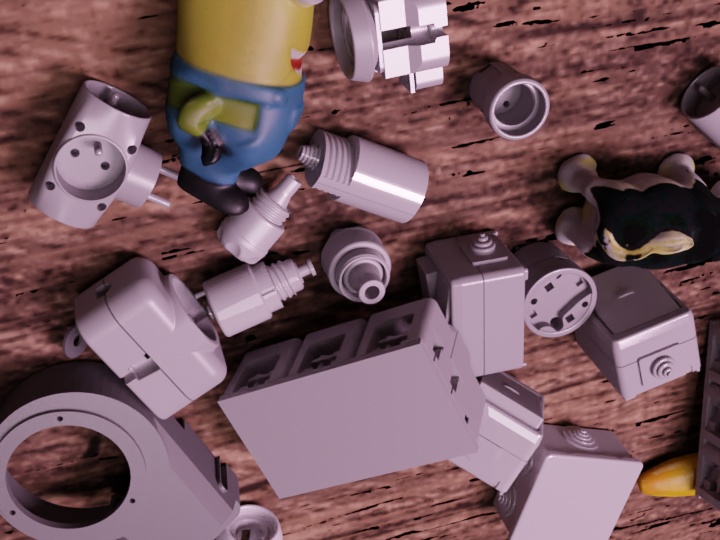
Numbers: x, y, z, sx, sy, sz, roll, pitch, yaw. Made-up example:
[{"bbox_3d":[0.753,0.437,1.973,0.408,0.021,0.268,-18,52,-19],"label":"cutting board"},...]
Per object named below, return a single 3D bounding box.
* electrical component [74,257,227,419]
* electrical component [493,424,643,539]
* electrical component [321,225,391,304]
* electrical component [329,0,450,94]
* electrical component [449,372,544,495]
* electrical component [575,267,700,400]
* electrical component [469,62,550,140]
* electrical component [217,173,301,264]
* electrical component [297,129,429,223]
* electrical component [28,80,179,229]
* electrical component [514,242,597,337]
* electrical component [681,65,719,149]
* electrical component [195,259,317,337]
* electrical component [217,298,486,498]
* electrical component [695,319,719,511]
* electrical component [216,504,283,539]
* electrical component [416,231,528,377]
[{"bbox_3d":[-0.131,0.042,0.696,0.059,0.053,0.095,-34,122,3],"label":"electrical component"},{"bbox_3d":[0.163,0.171,0.857,0.100,0.048,0.099,8,115,-20],"label":"electrical component"},{"bbox_3d":[0.000,0.000,0.707,0.043,0.062,0.043,-7,119,-13],"label":"electrical component"},{"bbox_3d":[0.016,-0.143,0.636,0.057,0.058,0.078,-14,121,-12],"label":"electrical component"},{"bbox_3d":[0.096,0.105,0.779,0.062,0.096,0.061,31,108,2],"label":"electrical component"},{"bbox_3d":[0.197,0.042,0.768,0.062,0.096,0.061,-21,121,-5],"label":"electrical component"},{"bbox_3d":[0.093,-0.109,0.684,0.040,0.046,0.040,-7,120,-13],"label":"electrical component"},{"bbox_3d":[-0.061,-0.035,0.686,0.035,0.035,0.061,36,100,-29],"label":"electrical component"},{"bbox_3d":[-0.002,-0.062,0.683,0.081,0.043,0.043,17,112,-24],"label":"electrical component"},{"bbox_3d":[-0.144,-0.061,0.641,0.079,0.044,0.077,23,109,-26],"label":"electrical component"},{"bbox_3d":[0.132,0.012,0.761,0.055,0.047,0.055,-7,120,-13],"label":"electrical component"},{"bbox_3d":[0.273,-0.115,0.735,0.077,0.043,0.079,32,105,-28],"label":"electrical component"},{"bbox_3d":[-0.067,0.013,0.707,0.078,0.040,0.040,-24,122,-3],"label":"electrical component"},{"bbox_3d":[-0.003,0.085,0.717,0.150,0.061,0.089,-18,115,24],"label":"electrical component"},{"bbox_3d":[0.325,0.116,0.845,0.089,0.062,0.150,-3,103,-15],"label":"electrical component"},{"bbox_3d":[-0.084,0.210,0.808,0.066,0.048,0.055,0,125,-16],"label":"electrical component"},{"bbox_3d":[0.075,0.019,0.740,0.061,0.061,0.096,-10,120,-11],"label":"electrical component"}]
